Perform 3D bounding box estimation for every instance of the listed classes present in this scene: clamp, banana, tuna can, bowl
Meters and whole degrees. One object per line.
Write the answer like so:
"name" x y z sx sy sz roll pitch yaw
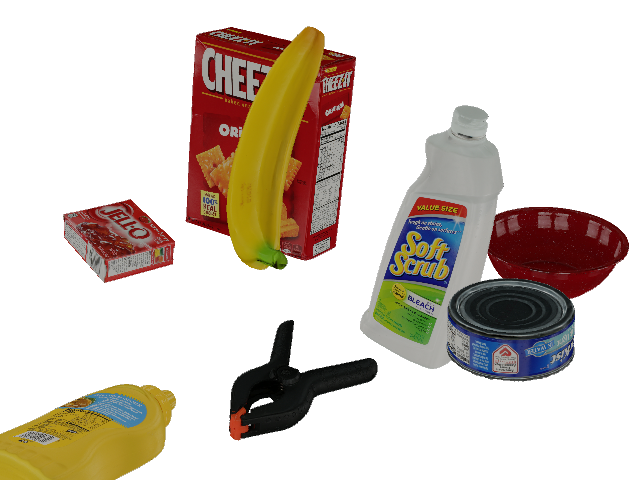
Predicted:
"clamp" -0.039 0.137 1.070 0.120 0.039 0.171 24 35 39
"banana" -0.031 -0.055 0.726 0.070 0.197 0.037 -20 -39 38
"tuna can" 0.128 0.058 0.717 0.086 0.034 0.086 -3 24 1
"bowl" 0.253 0.020 1.175 0.162 0.055 0.162 -1 27 0

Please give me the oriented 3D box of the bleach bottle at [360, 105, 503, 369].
"bleach bottle" 0.106 -0.007 0.980 0.103 0.251 0.067 28 36 28

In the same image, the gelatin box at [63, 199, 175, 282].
"gelatin box" -0.191 -0.002 1.006 0.073 0.030 0.089 -15 39 -34

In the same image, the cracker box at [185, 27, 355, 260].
"cracker box" -0.058 -0.102 1.132 0.164 0.214 0.072 19 26 28

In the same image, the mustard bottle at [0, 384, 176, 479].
"mustard bottle" -0.181 0.159 0.854 0.096 0.058 0.191 5 16 30
